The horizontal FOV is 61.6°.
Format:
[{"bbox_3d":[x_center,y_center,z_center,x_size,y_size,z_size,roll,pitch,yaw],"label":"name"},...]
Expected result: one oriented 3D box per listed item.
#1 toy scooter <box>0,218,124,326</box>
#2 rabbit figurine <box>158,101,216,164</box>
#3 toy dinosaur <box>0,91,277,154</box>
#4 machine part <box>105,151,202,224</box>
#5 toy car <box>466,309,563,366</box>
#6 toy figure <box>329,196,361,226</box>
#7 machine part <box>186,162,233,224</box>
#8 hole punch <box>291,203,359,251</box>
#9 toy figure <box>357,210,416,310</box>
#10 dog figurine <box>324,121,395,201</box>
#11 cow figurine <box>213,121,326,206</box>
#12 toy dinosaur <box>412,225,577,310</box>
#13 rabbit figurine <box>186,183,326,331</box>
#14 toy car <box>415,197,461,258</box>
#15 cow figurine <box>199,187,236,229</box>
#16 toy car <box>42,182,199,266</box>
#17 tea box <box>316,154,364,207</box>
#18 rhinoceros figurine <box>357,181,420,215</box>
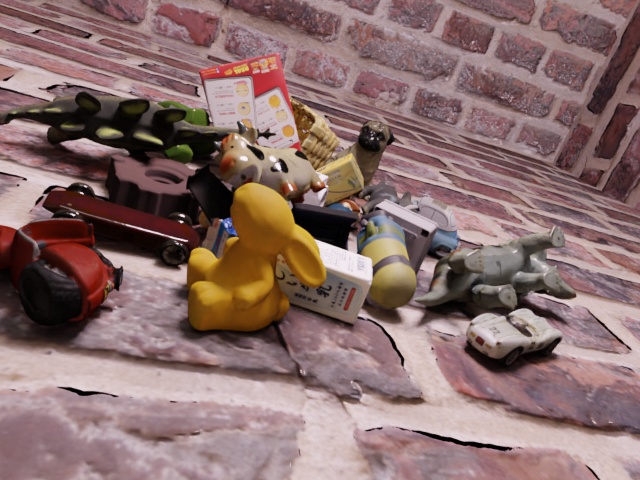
[{"bbox_3d":[-0.282,0.023,0.589,0.184,0.075,0.135,25,20,24],"label":"toy scooter"},{"bbox_3d":[-0.292,-0.219,1.139,0.159,0.121,0.170,21,2,21],"label":"rabbit figurine"},{"bbox_3d":[-0.320,-0.200,0.947,0.471,0.105,0.199,-4,12,-25],"label":"toy dinosaur"},{"bbox_3d":[-0.262,-0.087,0.886,0.179,0.056,0.179,18,22,-8],"label":"machine part"},{"bbox_3d":[0.301,0.143,0.823,0.201,0.056,0.074,0,29,-40],"label":"toy car"},{"bbox_3d":[0.045,-0.046,1.044,0.057,0.064,0.154,64,24,-1],"label":"toy figure"},{"bbox_3d":[-0.153,-0.048,0.810,0.139,0.084,0.039,57,-6,9],"label":"machine part"},{"bbox_3d":[-0.002,-0.003,0.888,0.142,0.092,0.116,7,-6,-7],"label":"hole punch"},{"bbox_3d":[0.100,0.025,0.836,0.082,0.089,0.180,14,47,-12],"label":"toy figure"},{"bbox_3d":[0.085,-0.208,1.288,0.173,0.190,0.121,34,25,34],"label":"dog figurine"},{"bbox_3d":[-0.083,-0.113,0.838,0.127,0.085,0.195,60,29,9],"label":"cow figurine"},{"bbox_3d":[0.281,0.059,0.925,0.405,0.131,0.192,-4,-10,-24],"label":"toy dinosaur"},{"bbox_3d":[-0.073,0.021,0.639,0.162,0.173,0.122,12,19,-9],"label":"rabbit figurine"},{"bbox_3d":[0.225,-0.035,1.119,0.162,0.102,0.109,24,23,15],"label":"toy car"},{"bbox_3d":[-0.128,-0.064,0.890,0.068,0.098,0.167,33,24,14],"label":"cow figurine"},{"bbox_3d":[-0.264,-0.018,0.725,0.202,0.053,0.089,16,33,-21],"label":"toy car"},{"bbox_3d":[0.038,-0.129,1.140,0.098,0.068,0.170,-24,12,8],"label":"tea box"},{"bbox_3d":[0.138,-0.055,1.053,0.112,0.073,0.190,-17,27,-4],"label":"rhinoceros figurine"}]
